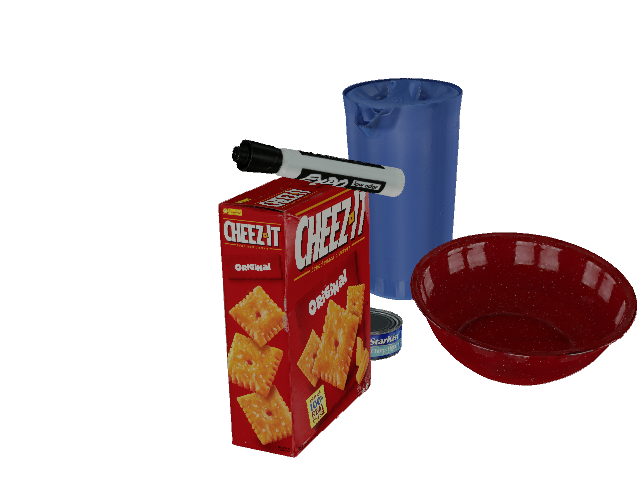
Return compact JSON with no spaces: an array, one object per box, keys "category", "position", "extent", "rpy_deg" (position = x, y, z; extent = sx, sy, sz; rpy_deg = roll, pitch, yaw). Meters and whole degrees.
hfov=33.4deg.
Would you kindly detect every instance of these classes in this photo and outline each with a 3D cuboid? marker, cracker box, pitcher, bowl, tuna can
[{"category":"marker","position":[0.000,-0.044,0.652],"extent":[0.120,0.020,0.020],"rpy_deg":[8,-5,-34]},{"category":"cracker box","position":[-0.014,0.055,0.931],"extent":[0.072,0.214,0.164],"rpy_deg":[7,18,26]},{"category":"pitcher","position":[0.102,-0.063,1.234],"extent":[0.149,0.243,0.145],"rpy_deg":[-6,22,-9]},{"category":"bowl","position":[0.144,0.057,0.780],"extent":[0.162,0.055,0.162],"rpy_deg":[1,31,-1]},{"category":"tuna can","position":[0.047,0.103,1.177],"extent":[0.086,0.034,0.086],"rpy_deg":[0,15,0]}]
